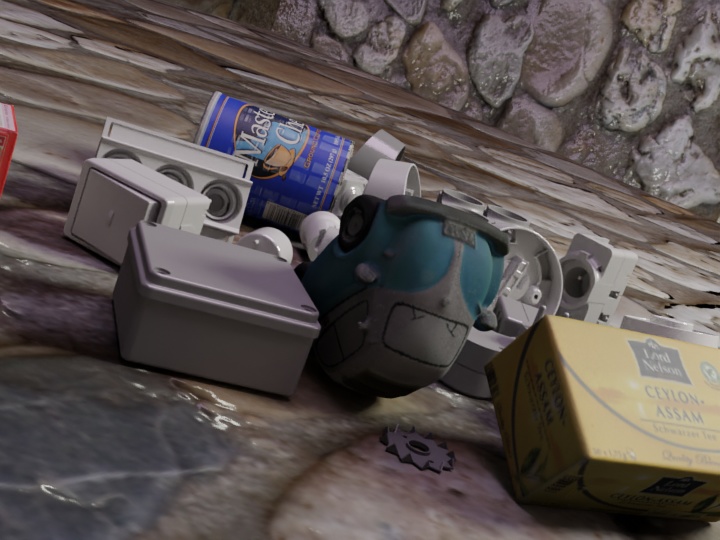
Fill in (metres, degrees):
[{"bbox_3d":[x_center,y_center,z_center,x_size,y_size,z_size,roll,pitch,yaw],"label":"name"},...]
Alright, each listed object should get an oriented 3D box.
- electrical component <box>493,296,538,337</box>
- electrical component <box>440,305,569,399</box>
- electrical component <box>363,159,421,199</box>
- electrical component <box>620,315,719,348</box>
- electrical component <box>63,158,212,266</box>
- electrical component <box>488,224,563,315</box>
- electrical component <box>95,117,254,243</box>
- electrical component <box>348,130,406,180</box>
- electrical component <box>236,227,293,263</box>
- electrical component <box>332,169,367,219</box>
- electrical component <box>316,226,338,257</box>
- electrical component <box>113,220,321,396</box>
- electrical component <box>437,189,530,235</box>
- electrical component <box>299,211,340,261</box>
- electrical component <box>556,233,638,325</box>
[{"bbox_3d":[0.141,0.062,0.858,0.077,0.047,0.065,20,14,-3],"label":"electrical component"},{"bbox_3d":[0.129,0.062,0.787,0.138,0.073,0.052,17,14,-13],"label":"electrical component"},{"bbox_3d":[0.034,-0.060,1.074,0.064,0.099,0.099,16,13,9],"label":"electrical component"},{"bbox_3d":[0.293,0.078,1.027,0.099,0.064,0.099,12,2,-1],"label":"electrical component"},{"bbox_3d":[-0.169,-0.041,0.777,0.096,0.061,0.061,26,15,22],"label":"electrical component"},{"bbox_3d":[0.128,0.009,0.947,0.099,0.099,0.064,16,8,-18],"label":"electrical component"},{"bbox_3d":[-0.157,-0.066,0.869,0.121,0.078,0.063,16,-4,-18],"label":"electrical component"},{"bbox_3d":[0.009,-0.116,1.254,0.064,0.099,0.099,28,14,4],"label":"electrical component"},{"bbox_3d":[-0.073,-0.014,0.857,0.040,0.040,0.078,22,14,8],"label":"electrical component"},{"bbox_3d":[-0.034,-0.084,1.152,0.080,0.051,0.080,19,14,-5],"label":"electrical component"},{"bbox_3d":[0.000,0.000,0.900,0.077,0.043,0.079,21,14,2],"label":"electrical component"},{"bbox_3d":[-0.091,0.022,0.660,0.109,0.056,0.108,15,15,-20],"label":"electrical component"},{"bbox_3d":[0.132,-0.034,1.182,0.105,0.060,0.186,20,14,-3],"label":"electrical component"},{"bbox_3d":[-0.032,-0.026,0.966,0.040,0.040,0.046,16,20,-16],"label":"electrical component"},{"bbox_3d":[0.228,0.014,1.075,0.056,0.089,0.050,7,20,-44],"label":"electrical component"}]
